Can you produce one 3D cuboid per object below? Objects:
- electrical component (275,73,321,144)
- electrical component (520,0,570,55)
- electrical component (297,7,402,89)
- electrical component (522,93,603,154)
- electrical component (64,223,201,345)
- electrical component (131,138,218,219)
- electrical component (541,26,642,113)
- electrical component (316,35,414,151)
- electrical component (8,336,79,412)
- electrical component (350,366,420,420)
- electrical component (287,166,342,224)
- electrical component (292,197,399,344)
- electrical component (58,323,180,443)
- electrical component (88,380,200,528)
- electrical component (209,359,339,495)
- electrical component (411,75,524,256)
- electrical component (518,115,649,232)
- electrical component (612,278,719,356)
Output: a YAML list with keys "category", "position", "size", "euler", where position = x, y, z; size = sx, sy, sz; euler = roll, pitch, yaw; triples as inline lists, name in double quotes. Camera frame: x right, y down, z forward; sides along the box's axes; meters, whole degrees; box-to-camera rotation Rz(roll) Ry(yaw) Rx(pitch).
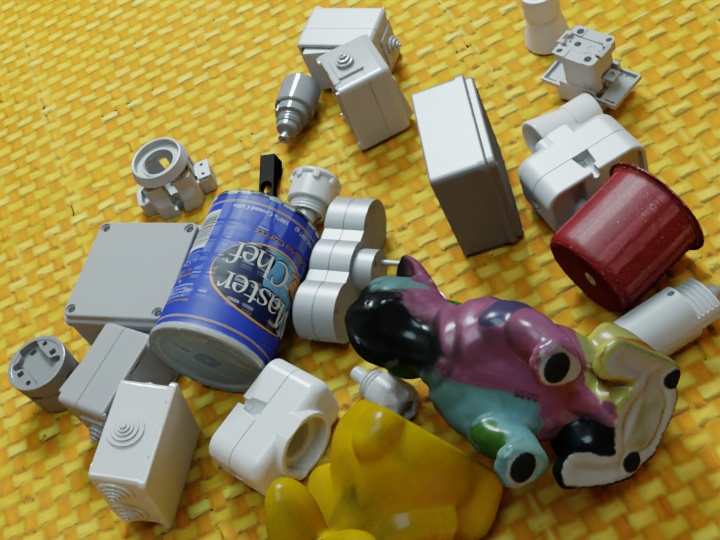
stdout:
- category: "electrical component"
  position: [-0.065, -0.158, 1.062]
  size: [0.040, 0.040, 0.078]
  euler: [1, 56, 22]
- category: "electrical component"
  position: [0.173, -0.241, 1.015]
  size: [0.044, 0.065, 0.044]
  euler: [-10, 52, 14]
- category: "electrical component"
  position: [-0.006, -0.218, 1.069]
  size: [0.096, 0.061, 0.061]
  euler: [7, 58, 25]
- category: "electrical component"
  position: [0.181, -0.126, 0.944]
  size: [0.065, 0.044, 0.044]
  euler: [-32, 50, -9]
- category: "electrical component"
  position: [-0.196, 0.014, 0.975]
  size: [0.109, 0.056, 0.108]
  euler: [1, 56, 22]
- category: "electrical component"
  position: [-0.187, -0.091, 1.049]
  size: [0.078, 0.057, 0.058]
  euler: [-22, 51, 5]
- category: "electrical component"
  position: [0.204, -0.180, 0.959]
  size: [0.081, 0.063, 0.042]
  euler: [29, 71, 35]
- category: "electrical component"
  position: [0.005, -0.173, 1.009]
  size: [0.061, 0.096, 0.061]
  euler: [-27, 50, 0]
- category: "electrical component"
  position: [-0.275, 0.094, 0.954]
  size: [0.055, 0.047, 0.055]
  euler: [-10, 52, 14]
- category: "electrical component"
  position: [0.017, 0.095, 0.849]
  size: [0.035, 0.035, 0.061]
  euler: [-46, 50, -15]
- category: "electrical component"
  position: [-0.046, -0.061, 0.982]
  size: [0.048, 0.048, 0.062]
  euler: [5, 64, 24]
- category: "electrical component"
  position: [0.000, 0.000, 0.913]
  size: [0.074, 0.052, 0.138]
  euler: [5, 57, 24]
- category: "electrical component"
  position: [-0.209, 0.102, 0.912]
  size: [0.061, 0.061, 0.096]
  euler: [14, 61, 29]
- category: "electrical component"
  position: [-0.168, 0.143, 0.844]
  size: [0.048, 0.099, 0.099]
  euler: [6, 57, 10]
- category: "electrical component"
  position: [-0.063, 0.125, 0.844]
  size: [0.059, 0.053, 0.095]
  euler: [24, 67, 33]
- category: "electrical component"
  position: [0.090, -0.087, 0.906]
  size: [0.056, 0.108, 0.108]
  euler: [-18, 51, 12]
- category: "electrical component"
  position: [0.185, -0.083, 0.902]
  size: [0.095, 0.053, 0.059]
  euler: [-32, 50, -3]
- category: "electrical component"
  position: [0.234, 0.036, 0.802]
  size: [0.081, 0.043, 0.043]
  euler: [-32, 50, -4]
